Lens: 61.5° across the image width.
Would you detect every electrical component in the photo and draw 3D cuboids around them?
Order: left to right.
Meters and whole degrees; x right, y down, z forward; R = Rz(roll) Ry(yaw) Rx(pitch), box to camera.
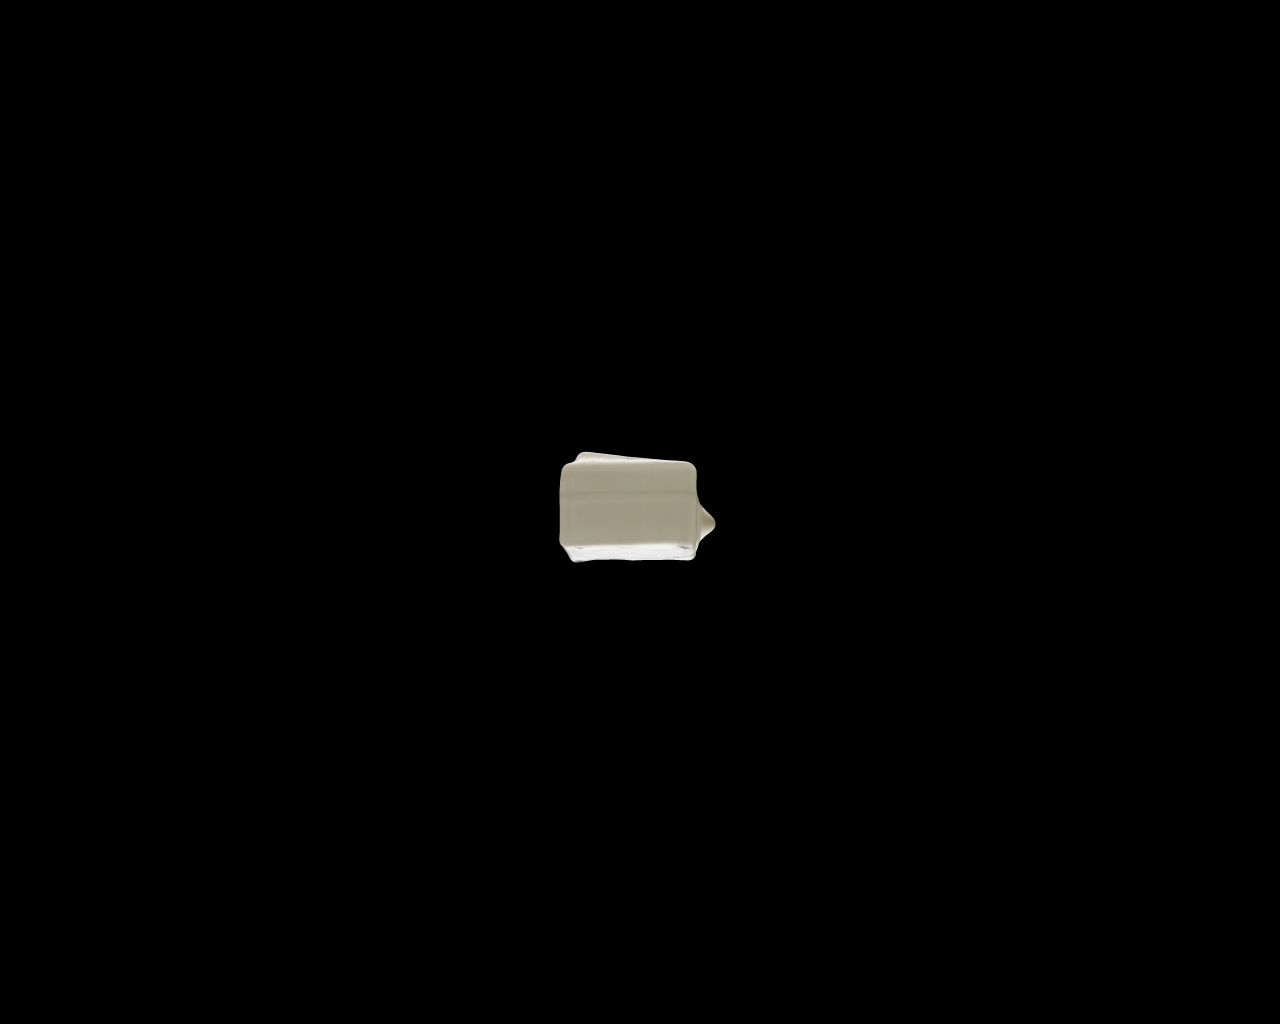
[{"bbox_3d":[0.001,-0.003,0.650,0.096,0.061,0.061,0,-11,2],"label":"electrical component"}]
